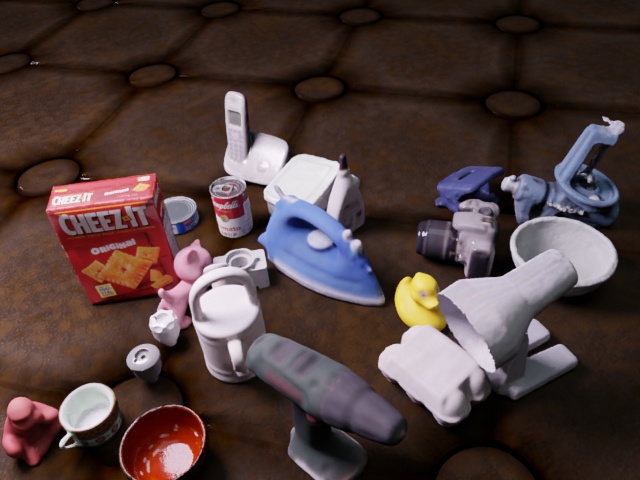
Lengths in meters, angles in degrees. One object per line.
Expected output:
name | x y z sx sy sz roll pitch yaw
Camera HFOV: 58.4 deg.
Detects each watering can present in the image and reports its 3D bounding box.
watering can | -0.138 0.108 0.839 0.101 0.194 0.172 -31 49 -26

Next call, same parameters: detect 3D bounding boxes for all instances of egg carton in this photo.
egg carton | 0.163 0.191 0.817 0.107 0.069 0.149 -34 50 -28

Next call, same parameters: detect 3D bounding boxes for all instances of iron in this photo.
iron | 0.009 0.004 0.981 0.257 0.142 0.119 29 52 31

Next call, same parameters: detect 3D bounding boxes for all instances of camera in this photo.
camera | 0.243 -0.014 1.012 0.136 0.101 0.143 8 44 13

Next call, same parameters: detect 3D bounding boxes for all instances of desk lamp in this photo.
desk lamp | 0.262 0.116 0.784 0.203 0.214 0.117 -21 45 -18

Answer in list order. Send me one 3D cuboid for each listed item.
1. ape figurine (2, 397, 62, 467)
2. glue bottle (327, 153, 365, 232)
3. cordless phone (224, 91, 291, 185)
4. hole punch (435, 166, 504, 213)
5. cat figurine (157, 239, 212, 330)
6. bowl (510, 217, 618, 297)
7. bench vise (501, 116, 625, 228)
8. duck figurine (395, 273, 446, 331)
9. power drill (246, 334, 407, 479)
ape figurine | -0.398 0.250 0.781 0.078 0.092 0.076 -23 46 -20
glue bottle | 0.046 -0.085 1.051 0.078 0.173 0.037 -31 49 -26
cordless phone | -0.137 -0.213 1.196 0.147 0.185 0.094 16 46 21
hole punch | 0.288 -0.106 1.115 0.109 0.091 0.100 -31 49 -26
cat figurine | -0.222 0.064 0.951 0.067 0.118 0.128 20 48 24
bowl | 0.399 0.040 0.959 0.167 0.075 0.167 -2 42 2
bench vise | 0.439 -0.107 1.009 0.207 0.220 0.121 -9 43 -5
duck figurine | 0.163 0.088 0.917 0.078 0.086 0.104 -20 45 -17
power drill | 0.008 0.216 0.699 0.228 0.209 0.076 29 52 31
